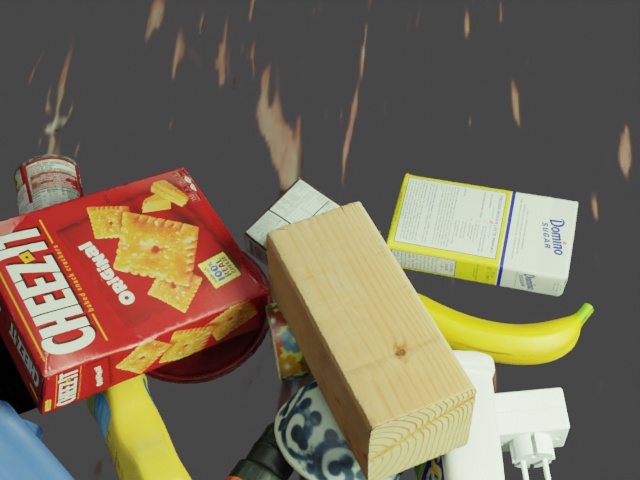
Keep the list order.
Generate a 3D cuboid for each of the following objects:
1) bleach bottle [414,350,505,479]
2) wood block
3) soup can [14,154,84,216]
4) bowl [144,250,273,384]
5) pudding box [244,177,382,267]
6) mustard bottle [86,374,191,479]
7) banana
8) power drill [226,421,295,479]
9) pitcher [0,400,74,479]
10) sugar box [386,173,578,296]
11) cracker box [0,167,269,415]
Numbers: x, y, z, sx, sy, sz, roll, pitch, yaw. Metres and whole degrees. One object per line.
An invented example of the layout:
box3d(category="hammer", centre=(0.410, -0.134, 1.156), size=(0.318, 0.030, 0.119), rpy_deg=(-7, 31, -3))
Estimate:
box3d(category="bleach bottle", centre=(0.121, 0.225, 0.882), size=(0.068, 0.103, 0.251), rpy_deg=(4, 56, -15))
box3d(category="wood block", centre=(0.036, 0.079, 0.875), size=(0.090, 0.090, 0.206), rpy_deg=(-19, 53, -14))
box3d(category="soup can", centre=(-0.273, -0.028, 1.094), size=(0.068, 0.068, 0.102), rpy_deg=(-15, 59, -4))
box3d(category="bowl", centre=(-0.128, 0.056, 1.037), size=(0.162, 0.055, 0.162), rpy_deg=(-2, 58, 4))
box3d(category="pudding box", centre=(-0.007, 0.001, 1.070), size=(0.114, 0.039, 0.090), rpy_deg=(36, 67, 22))
box3d(category="mustard bottle", centre=(-0.164, 0.171, 0.942), size=(0.058, 0.096, 0.192), rpy_deg=(-17, 47, -19))
box3d(category="banana", centre=(0.157, 0.084, 1.008), size=(0.198, 0.037, 0.069), rpy_deg=(6, 40, 7))
box3d(category="power drill", centre=(-0.010, 0.260, 0.902), size=(0.188, 0.057, 0.184), rpy_deg=(24, 65, 21))
box3d(category="pitcher", centre=(-0.243, 0.260, 0.878), size=(0.243, 0.145, 0.149), rpy_deg=(39, 80, 21))
box3d(category="sugar box", centre=(0.159, -0.006, 1.055), size=(0.176, 0.048, 0.093), rpy_deg=(12, 60, 8))
box3d(category="cracker box", centre=(-0.178, 0.036, 0.944), size=(0.213, 0.072, 0.164), rpy_deg=(-19, 59, -29))
